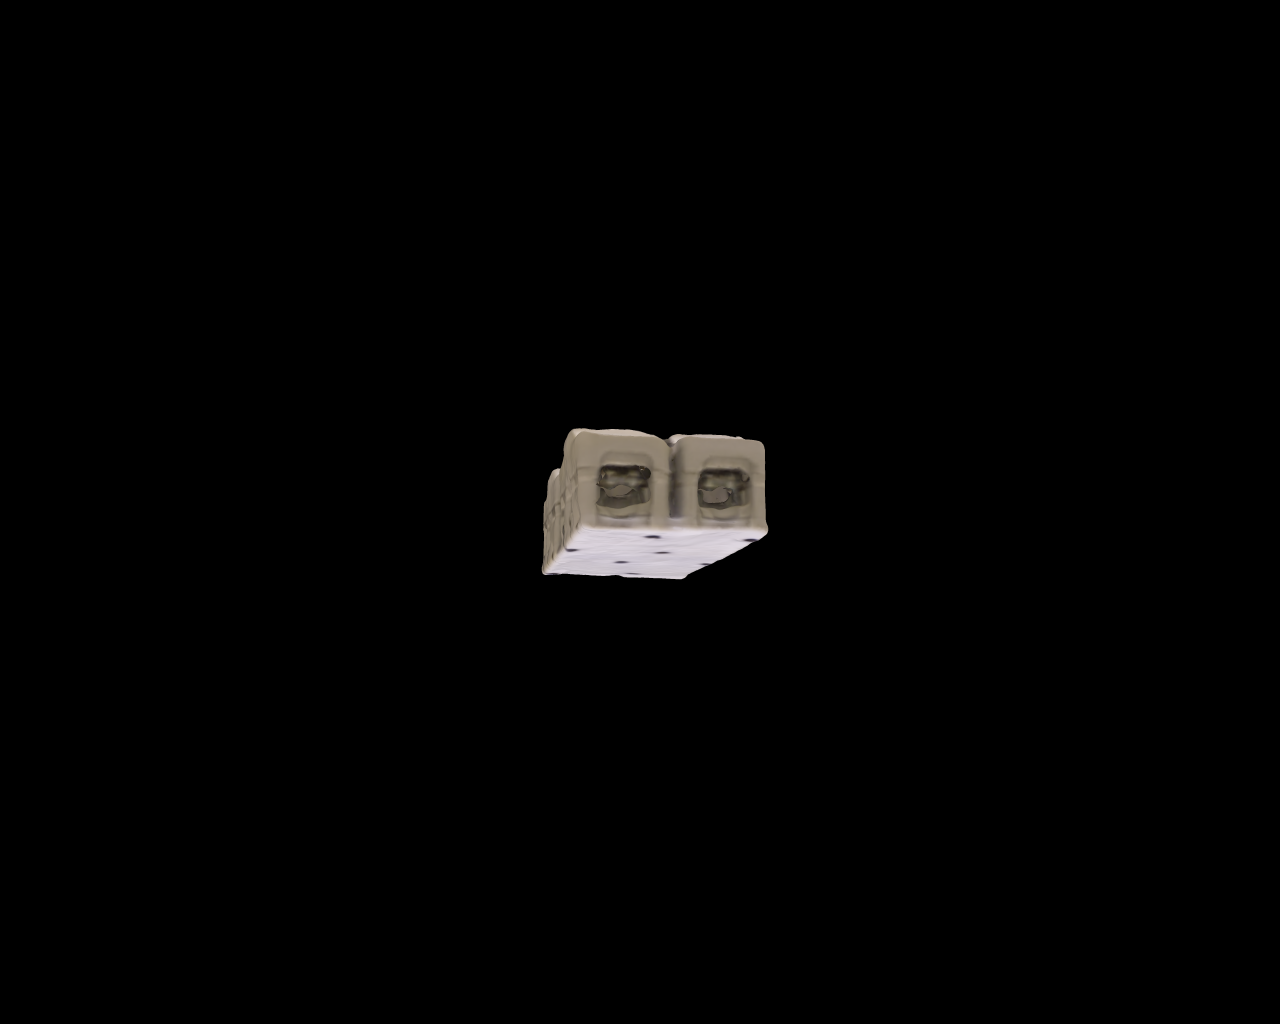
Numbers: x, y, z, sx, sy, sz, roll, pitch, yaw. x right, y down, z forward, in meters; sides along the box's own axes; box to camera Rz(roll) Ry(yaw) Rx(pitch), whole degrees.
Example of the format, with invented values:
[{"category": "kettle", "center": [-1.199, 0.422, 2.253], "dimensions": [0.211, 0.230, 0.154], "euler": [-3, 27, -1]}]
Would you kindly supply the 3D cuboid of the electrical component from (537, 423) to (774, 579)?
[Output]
[{"category": "electrical component", "center": [0.001, -0.003, 0.650], "dimensions": [0.105, 0.060, 0.186], "euler": [2, -12, -11]}]
